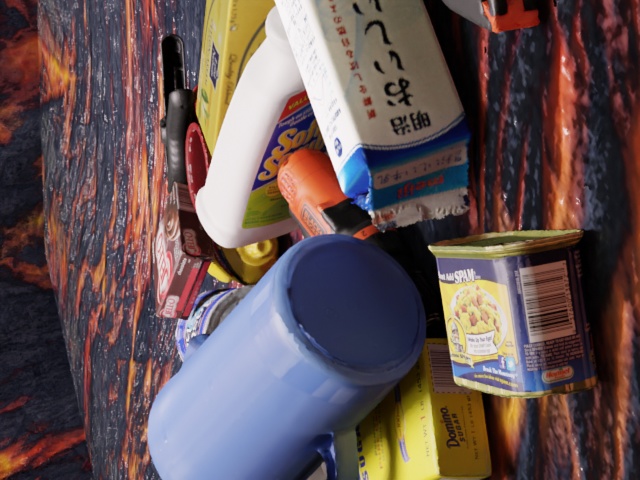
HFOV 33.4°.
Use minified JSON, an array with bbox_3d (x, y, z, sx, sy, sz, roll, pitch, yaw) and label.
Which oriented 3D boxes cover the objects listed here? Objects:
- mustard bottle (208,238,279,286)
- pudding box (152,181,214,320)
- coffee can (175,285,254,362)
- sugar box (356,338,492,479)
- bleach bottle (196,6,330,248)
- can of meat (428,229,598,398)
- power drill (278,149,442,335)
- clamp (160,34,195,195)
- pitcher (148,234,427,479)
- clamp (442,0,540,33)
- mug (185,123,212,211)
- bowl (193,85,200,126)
[{"bbox_3d":[-0.087,0.002,1.117,0.096,0.058,0.192,67,162,-11],"label":"mustard bottle"},{"bbox_3d":[-0.140,0.011,1.079,0.113,0.039,0.090,-101,30,-49],"label":"pudding box"},{"bbox_3d":[-0.082,0.098,1.077,0.140,0.102,0.103,169,93,-71],"label":"coffee can"},{"bbox_3d":[0.056,0.140,0.755,0.176,0.048,0.093,134,137,-56],"label":"sugar box"},{"bbox_3d":[-0.031,-0.100,0.831,0.068,0.102,0.251,58,150,28],"label":"bleach bottle"},{"bbox_3d":[0.107,0.039,0.595,0.102,0.057,0.084,179,82,-71],"label":"can of meat"},{"bbox_3d":[0.018,0.048,0.826,0.185,0.057,0.188,54,144,35],"label":"power drill"},{"bbox_3d":[-0.150,-0.126,1.118,0.172,0.039,0.120,102,166,-47],"label":"clamp"},{"bbox_3d":[-0.021,0.108,0.747,0.243,0.149,0.145,-52,10,51],"label":"pitcher"},{"bbox_3d":[0.074,-0.199,0.632,0.165,0.036,0.210,106,149,-64],"label":"clamp"},{"bbox_3d":[-0.079,-0.061,1.041,0.093,0.081,0.117,120,140,-60],"label":"mug"},{"bbox_3d":[-0.112,-0.112,1.157,0.162,0.055,0.162,173,90,-71],"label":"bowl"}]
